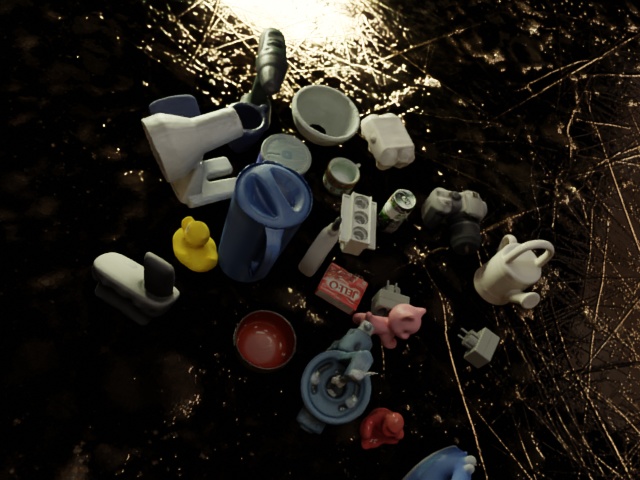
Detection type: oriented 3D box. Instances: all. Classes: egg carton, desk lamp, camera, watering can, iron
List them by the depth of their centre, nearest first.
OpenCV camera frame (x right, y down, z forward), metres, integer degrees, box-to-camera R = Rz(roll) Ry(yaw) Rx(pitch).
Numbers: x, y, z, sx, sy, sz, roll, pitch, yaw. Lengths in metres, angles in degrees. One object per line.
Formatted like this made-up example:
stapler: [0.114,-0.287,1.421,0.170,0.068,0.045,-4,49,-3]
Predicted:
iron: [0.199,0.430,0.946,0.118,0.141,0.259,40,54,5]
desk lamp: [-0.236,-0.162,1.090,0.204,0.213,0.118,-18,68,-30]
watering can: [0.428,0.064,1.232,0.101,0.194,0.172,-12,65,-28]
camera: [0.319,-0.043,1.313,0.143,0.100,0.137,12,56,-15]
egg carton: [0.162,-0.241,1.391,0.107,0.069,0.150,-11,65,-27]

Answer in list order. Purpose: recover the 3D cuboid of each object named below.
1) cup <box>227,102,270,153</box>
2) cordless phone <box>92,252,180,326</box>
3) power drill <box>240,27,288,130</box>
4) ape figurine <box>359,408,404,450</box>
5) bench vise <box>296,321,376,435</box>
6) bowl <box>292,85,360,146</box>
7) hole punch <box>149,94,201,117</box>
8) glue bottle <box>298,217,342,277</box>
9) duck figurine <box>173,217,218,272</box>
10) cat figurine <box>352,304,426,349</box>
cup: [-0.160,-0.243,1.245,0.091,0.095,0.118,41,54,6]
cordless phone: [-0.301,0.051,0.949,0.147,0.185,0.094,30,54,-2]
power drill: [-0.120,-0.342,1.252,0.076,0.208,0.229,10,57,-16]
ape figurine: [0.116,0.328,1.005,0.078,0.092,0.076,28,54,-4]
bench vise: [0.039,0.208,0.969,0.121,0.219,0.207,19,55,-10]
bowl: [0.005,-0.280,1.348,0.168,0.074,0.167,10,57,-16]
hole punch: [-0.292,-0.237,1.190,0.109,0.091,0.101,-23,70,-31]
glue bottle: [0.010,0.004,1.113,0.037,0.173,0.078,36,54,3]
duck figurine: [-0.228,0.003,1.070,0.078,0.086,0.104,-29,74,-33]
cat figurine: [0.137,0.157,1.104,0.128,0.117,0.067,10,57,-16]
